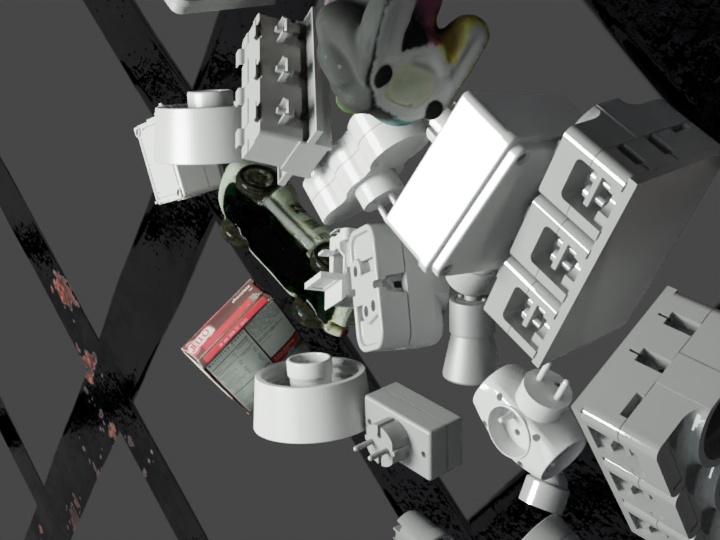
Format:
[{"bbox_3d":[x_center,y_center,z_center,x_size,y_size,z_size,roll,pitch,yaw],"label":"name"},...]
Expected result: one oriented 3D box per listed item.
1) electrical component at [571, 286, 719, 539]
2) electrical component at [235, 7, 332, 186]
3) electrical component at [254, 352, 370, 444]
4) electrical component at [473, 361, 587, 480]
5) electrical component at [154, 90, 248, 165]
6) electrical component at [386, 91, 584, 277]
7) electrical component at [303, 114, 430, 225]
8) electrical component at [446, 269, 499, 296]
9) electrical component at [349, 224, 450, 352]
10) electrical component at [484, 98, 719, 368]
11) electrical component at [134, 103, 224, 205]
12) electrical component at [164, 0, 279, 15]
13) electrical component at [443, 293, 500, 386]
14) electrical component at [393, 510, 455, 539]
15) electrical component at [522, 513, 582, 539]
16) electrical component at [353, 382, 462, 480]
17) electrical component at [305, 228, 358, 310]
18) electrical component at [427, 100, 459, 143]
[{"bbox_3d":[0.187,0.095,0.599,0.062,0.089,0.150,28,160,42],"label":"electrical component"},{"bbox_3d":[-0.061,-0.141,0.854,0.078,0.063,0.121,133,141,-51],"label":"electrical component"},{"bbox_3d":[-0.043,0.107,0.956,0.108,0.108,0.060,10,108,51],"label":"electrical component"},{"bbox_3d":[0.128,0.098,0.773,0.077,0.044,0.079,49,139,28],"label":"electrical component"},{"bbox_3d":[-0.132,-0.130,0.964,0.108,0.108,0.060,12,109,50],"label":"electrical component"},{"bbox_3d":[0.089,-0.055,0.681,0.056,0.109,0.108,51,127,28],"label":"electrical component"},{"bbox_3d":[0.011,-0.070,0.843,0.073,0.052,0.138,61,144,13],"label":"electrical component"},{"bbox_3d":[0.087,-0.011,0.780,0.044,0.044,0.065,55,147,21],"label":"electrical component"},{"bbox_3d":[0.031,0.013,0.828,0.054,0.059,0.095,156,110,-67],"label":"electrical component"},{"bbox_3d":[0.143,-0.024,0.655,0.061,0.089,0.150,47,139,29],"label":"electrical component"},{"bbox_3d":[-0.175,-0.119,1.062,0.062,0.061,0.096,-7,100,54],"label":"electrical component"},{"bbox_3d":[-0.115,-0.256,0.872,0.078,0.113,0.057,55,139,22],"label":"electrical component"},{"bbox_3d":[0.085,0.049,0.812,0.044,0.044,0.065,18,115,48],"label":"electrical component"},{"bbox_3d":[0.055,0.237,0.941,0.046,0.040,0.040,33,130,49],"label":"electrical component"},{"bbox_3d":[0.145,0.217,0.798,0.047,0.055,0.055,43,137,28],"label":"electrical component"},{"bbox_3d":[0.030,0.140,0.896,0.083,0.076,0.047,24,124,46],"label":"electrical component"},{"bbox_3d":[0.000,0.000,0.875,0.042,0.081,0.063,148,126,-65],"label":"electrical component"},{"bbox_3d":[0.073,-0.093,0.754,0.076,0.047,0.065,51,141,27],"label":"electrical component"}]
